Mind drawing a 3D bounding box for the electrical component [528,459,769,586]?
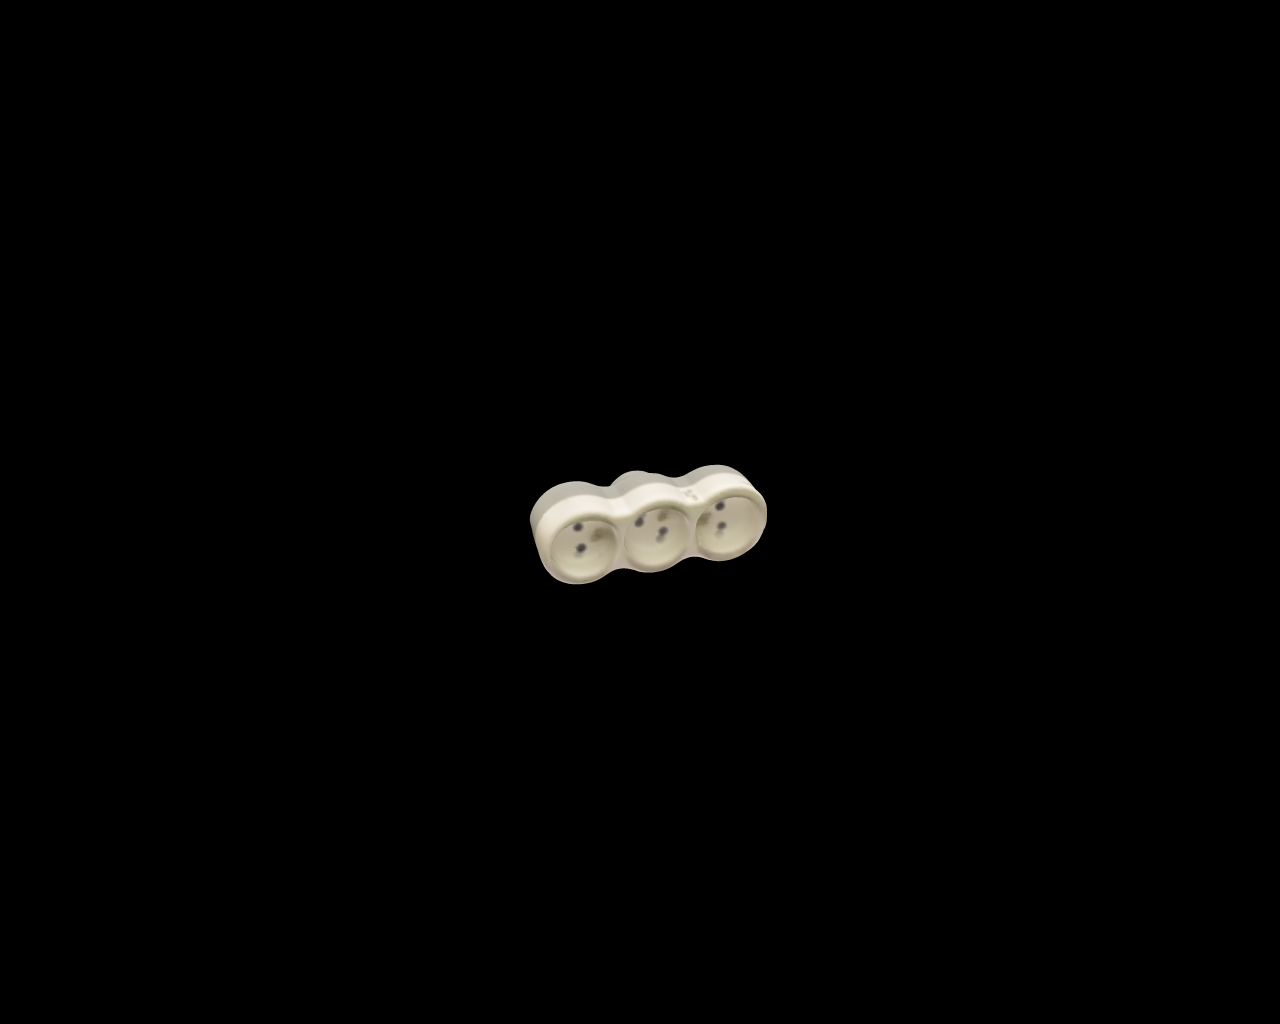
[{"bbox_3d":[0.001,-0.003,0.650,0.138,0.052,0.074,-8,32,-14],"label":"electrical component"}]
